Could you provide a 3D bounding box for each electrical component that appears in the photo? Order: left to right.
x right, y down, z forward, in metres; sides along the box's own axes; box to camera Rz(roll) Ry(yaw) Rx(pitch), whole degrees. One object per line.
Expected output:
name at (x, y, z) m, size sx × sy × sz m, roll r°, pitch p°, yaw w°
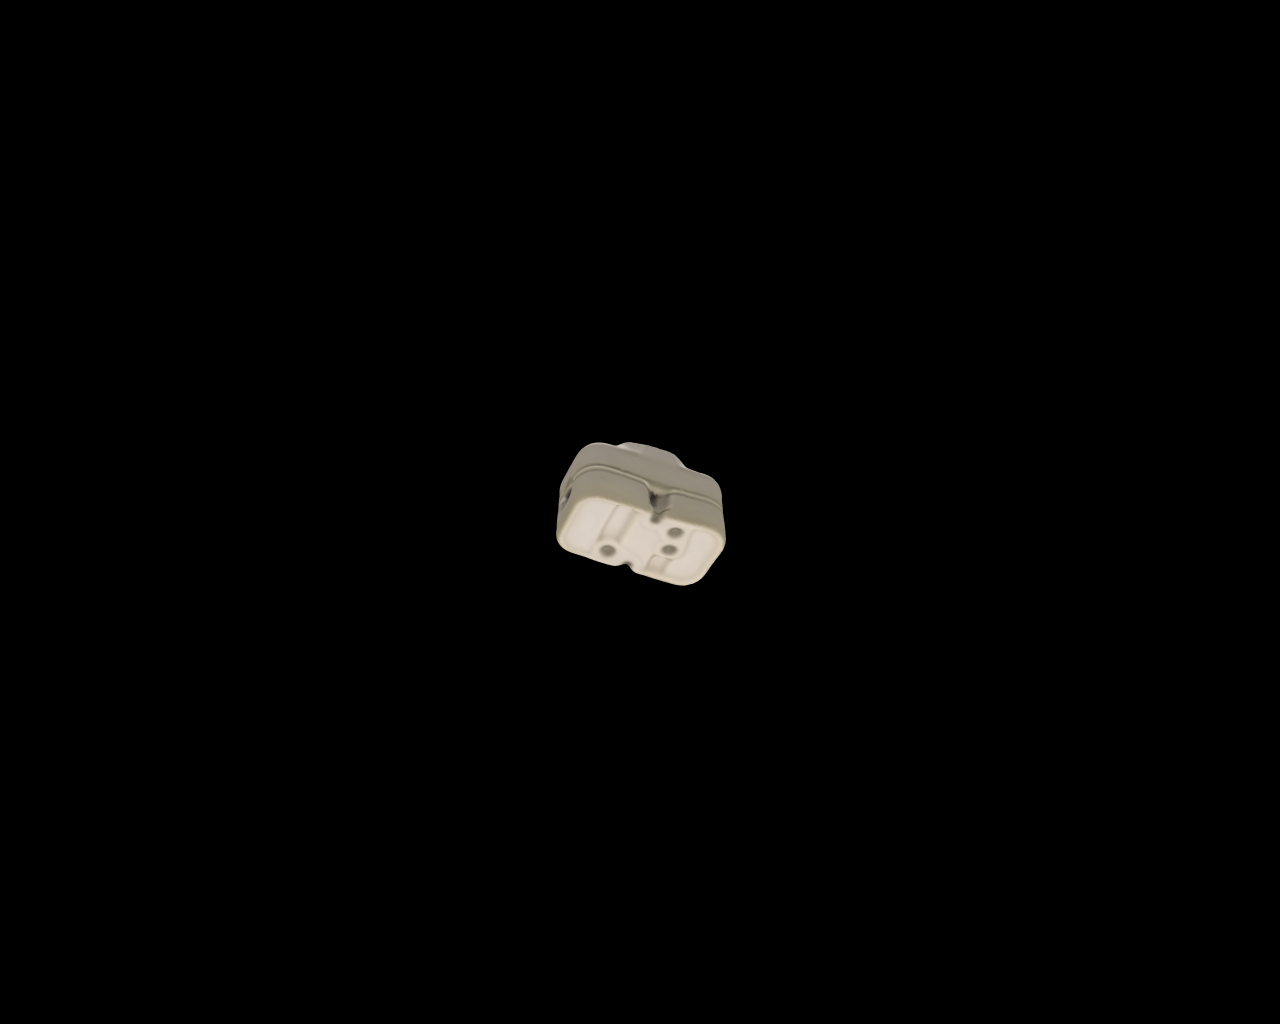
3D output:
electrical component at (0.001, -0.003, 0.650) m, size 0.095 × 0.059 × 0.053 m, roll 17°, pitch -48°, yaw -16°
